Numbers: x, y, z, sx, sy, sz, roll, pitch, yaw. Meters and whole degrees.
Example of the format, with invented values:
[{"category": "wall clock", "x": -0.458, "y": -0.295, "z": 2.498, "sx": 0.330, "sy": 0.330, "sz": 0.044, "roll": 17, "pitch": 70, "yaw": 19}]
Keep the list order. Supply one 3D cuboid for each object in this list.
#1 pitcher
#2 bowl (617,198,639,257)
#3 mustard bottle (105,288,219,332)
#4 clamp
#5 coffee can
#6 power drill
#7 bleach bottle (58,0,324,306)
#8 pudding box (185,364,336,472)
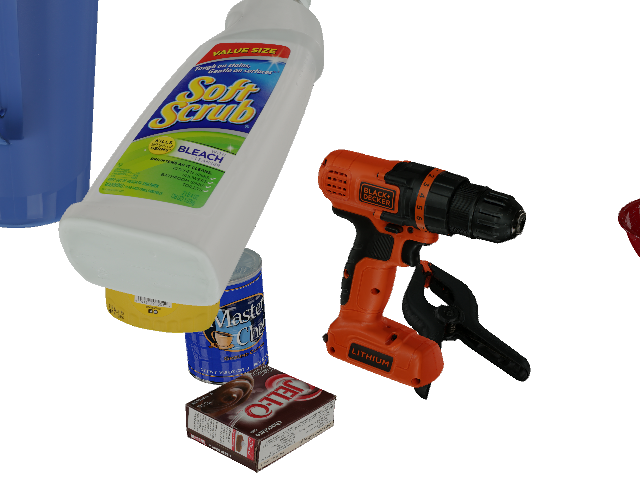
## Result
[{"category": "pitcher", "x": -0.230, "y": -0.132, "z": 0.790, "sx": 0.145, "sy": 0.243, "sz": 0.148, "roll": 26, "pitch": 33, "yaw": 35}, {"category": "bowl", "x": 0.396, "y": 0.002, "z": 1.127, "sx": 0.162, "sy": 0.055, "sz": 0.162, "roll": -3, "pitch": 23, "yaw": 1}, {"category": "mustard bottle", "x": -0.131, "y": -0.018, "z": 0.883, "sx": 0.096, "sy": 0.192, "sz": 0.058, "roll": 9, "pitch": 29, "yaw": 10}, {"category": "clamp", "x": 0.142, "y": 0.089, "z": 1.096, "sx": 0.120, "sy": 0.171, "sz": 0.039, "roll": 2, "pitch": -43, "yaw": -12}, {"category": "coffee can", "x": -0.118, "y": 0.090, "z": 1.307, "sx": 0.103, "sy": 0.140, "sz": 0.103, "roll": -2, "pitch": 24, "yaw": 1}, {"category": "power drill", "x": 0.077, "y": 0.026, "z": 0.905, "sx": 0.185, "sy": 0.188, "sz": 0.057, "roll": 18, "pitch": 24, "yaw": 30}, {"category": "bleach bottle", "x": -0.065, "y": -0.078, "z": 0.679, "sx": 0.103, "sy": 0.250, "sz": 0.068, "roll": 11, "pitch": -37, "yaw": 14}, {"category": "pudding box", "x": -0.054, "y": 0.160, "z": 0.978, "sx": 0.090, "sy": 0.039, "sz": 0.113, "roll": 18, "pitch": 27, "yaw": 34}]
